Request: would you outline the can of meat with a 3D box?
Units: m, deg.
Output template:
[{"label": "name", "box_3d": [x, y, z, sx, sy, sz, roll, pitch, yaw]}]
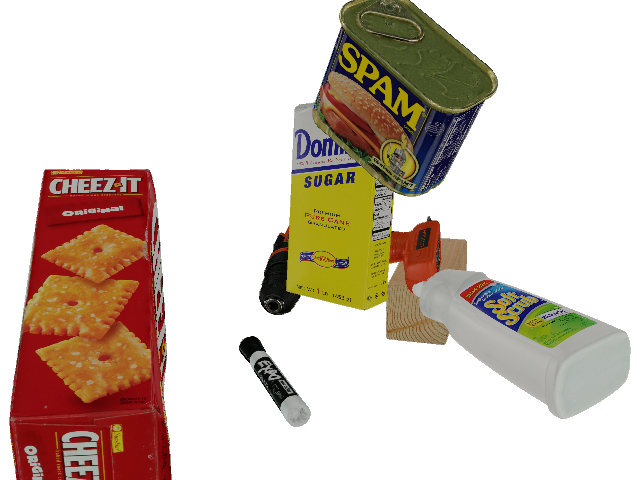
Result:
[{"label": "can of meat", "box_3d": [0.047, -0.088, 0.659, 0.057, 0.102, 0.084, -31, -23, -36]}]

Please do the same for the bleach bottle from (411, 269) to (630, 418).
[{"label": "bleach bottle", "box_3d": [0.174, 0.084, 1.042, 0.102, 0.068, 0.251, -21, 28, -30]}]

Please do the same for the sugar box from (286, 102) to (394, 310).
[{"label": "sugar box", "box_3d": [0.018, -0.033, 0.966, 0.093, 0.176, 0.048, 11, 17, 34]}]

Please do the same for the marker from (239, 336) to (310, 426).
[{"label": "marker", "box_3d": [-0.038, 0.106, 0.829, 0.020, 0.020, 0.121, 0, 21, -23]}]

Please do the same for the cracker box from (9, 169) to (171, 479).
[{"label": "cracker box", "box_3d": [-0.118, 0.082, 0.582, 0.072, 0.164, 0.214, -2, 34, -8]}]

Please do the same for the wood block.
[{"label": "wood block", "box_3d": [0.164, 0.072, 1.624, 0.091, 0.090, 0.206, 5, 22, 14]}]

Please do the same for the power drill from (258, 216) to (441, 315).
[{"label": "power drill", "box_3d": [0.035, 0.026, 1.170, 0.188, 0.057, 0.184, 2, 30, 12]}]
